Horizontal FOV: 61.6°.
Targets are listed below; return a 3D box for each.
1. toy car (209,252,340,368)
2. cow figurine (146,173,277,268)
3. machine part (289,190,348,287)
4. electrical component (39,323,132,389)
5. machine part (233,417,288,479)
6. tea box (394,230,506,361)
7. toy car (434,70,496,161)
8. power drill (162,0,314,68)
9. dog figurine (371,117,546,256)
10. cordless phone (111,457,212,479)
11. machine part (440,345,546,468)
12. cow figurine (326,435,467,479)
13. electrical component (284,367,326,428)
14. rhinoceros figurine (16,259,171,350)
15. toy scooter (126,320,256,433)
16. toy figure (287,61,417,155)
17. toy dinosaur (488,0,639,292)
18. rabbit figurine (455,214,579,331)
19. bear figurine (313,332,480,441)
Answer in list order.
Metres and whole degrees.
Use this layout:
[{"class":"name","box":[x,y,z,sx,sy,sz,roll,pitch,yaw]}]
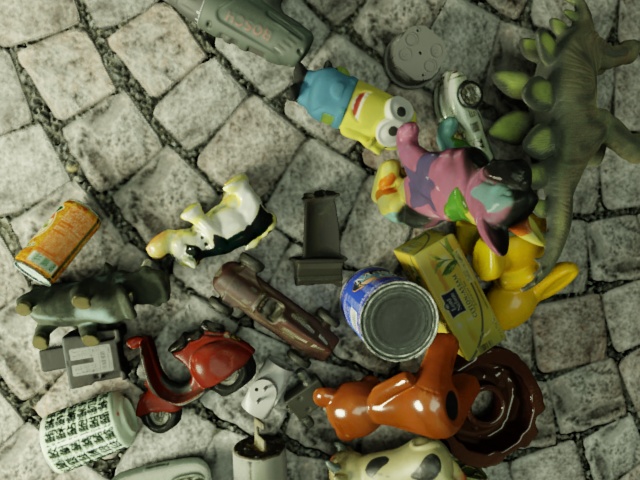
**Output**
[{"class":"toy car","box":[-0.061,0.102,0.756,0.202,0.053,0.089,38,85,-8]},{"class":"cow figurine","box":[-0.146,-0.009,0.730,0.167,0.068,0.098,-36,104,-3]},{"class":"machine part","box":[-0.002,-0.002,0.763,0.084,0.039,0.138,2,95,-3]},{"class":"electrical component","box":[-0.321,0.157,0.726,0.119,0.048,0.074,-4,94,-9]},{"class":"machine part","box":[-0.083,0.371,0.759,0.079,0.079,0.243,-4,95,-8]},{"class":"tea box","box":[0.182,0.074,0.763,0.068,0.098,0.169,-31,96,-6]},{"class":"toy car","box":[0.212,-0.142,0.763,0.056,0.073,0.201,-23,97,-7]},{"class":"power drill","box":[-0.086,-0.355,0.705,0.232,0.086,0.207,33,85,-10]},{"class":"dog figurine","box":[0.172,-0.047,0.671,0.108,0.219,0.191,-7,137,-31]},{"class":"cordless phone","box":[-0.210,0.369,0.687,0.147,0.184,0.088,-8,100,-7]},{"class":"machine part","box":[0.243,0.243,0.806,0.179,0.056,0.179,0,93,-8]},{"class":"cow figurine","box":[0.092,0.331,0.751,0.195,0.085,0.127,-30,89,20]},{"class":"electrical component","box":[-0.020,0.227,0.776,0.063,0.021,0.094,-33,115,-4]},{"class":"rhinoceros figurine","box":[-0.290,0.079,0.698,0.190,0.112,0.073,-10,112,5]},{"class":"toy scooter","box":[-0.186,0.168,0.733,0.184,0.075,0.135,-31,96,0]},{"class":"toy figure","box":[0.047,-0.184,0.736,0.180,0.089,0.082,22,120,1]},{"class":"toy dinosaur","box":[0.328,-0.154,0.725,0.198,0.105,0.471,10,74,-17]},{"class":"rabbit figurine","box":[0.279,0.048,0.783,0.162,0.122,0.173,-12,110,-16]},{"class":"bear figurine","box":[0.101,0.213,0.739,0.120,0.196,0.132,58,43,-20]}]
